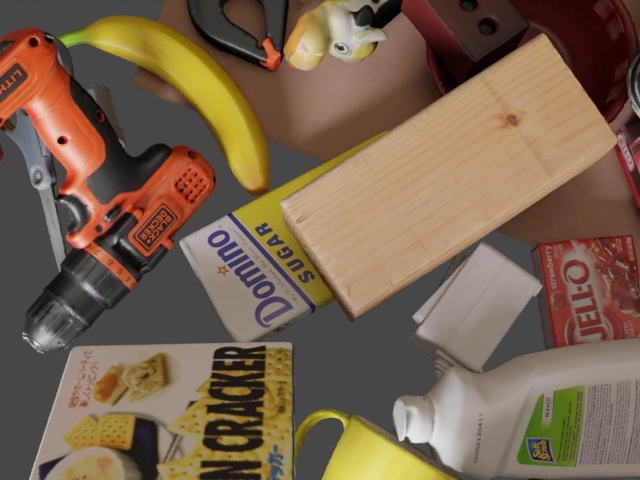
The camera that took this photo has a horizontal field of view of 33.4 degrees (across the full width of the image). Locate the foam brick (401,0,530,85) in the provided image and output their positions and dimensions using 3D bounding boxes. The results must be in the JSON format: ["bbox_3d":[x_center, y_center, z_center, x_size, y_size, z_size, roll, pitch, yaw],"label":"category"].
[{"bbox_3d":[0.104,-0.161,0.769,0.053,0.051,0.078,-35,81,-9],"label":"foam brick"}]

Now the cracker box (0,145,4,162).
[{"bbox_3d":[-0.335,-0.007,0.737,0.164,0.072,0.213,11,60,0],"label":"cracker box"}]

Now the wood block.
[{"bbox_3d":[0.084,-0.038,0.727,0.206,0.090,0.091,-33,83,-4],"label":"wood block"}]

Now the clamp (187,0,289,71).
[{"bbox_3d":[-0.070,-0.216,0.835,0.120,0.039,0.171,-40,88,3],"label":"clamp"}]

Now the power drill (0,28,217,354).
[{"bbox_3d":[-0.185,-0.037,0.741,0.184,0.057,0.187,-51,121,-16],"label":"power drill"}]

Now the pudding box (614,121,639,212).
[{"bbox_3d":[0.293,-0.057,0.818,0.113,0.039,0.090,-17,78,-7],"label":"pudding box"}]

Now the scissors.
[{"bbox_3d":[-0.196,-0.064,0.789,0.096,0.016,0.202,-34,77,30],"label":"scissors"}]

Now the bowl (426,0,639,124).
[{"bbox_3d":[0.158,-0.139,0.821,0.162,0.055,0.162,0,78,-2],"label":"bowl"}]

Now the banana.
[{"bbox_3d":[-0.103,-0.115,0.815,0.198,0.037,0.069,37,81,5],"label":"banana"}]

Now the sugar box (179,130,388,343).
[{"bbox_3d":[-0.005,0.001,0.790,0.176,0.048,0.093,-29,81,-9],"label":"sugar box"}]

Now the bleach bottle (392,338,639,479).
[{"bbox_3d":[0.173,0.112,0.731,0.250,0.068,0.102,1,96,-15],"label":"bleach bottle"}]

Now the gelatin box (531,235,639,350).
[{"bbox_3d":[0.202,0.044,0.797,0.073,0.030,0.089,-5,78,-3],"label":"gelatin box"}]

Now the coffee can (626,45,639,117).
[{"bbox_3d":[0.294,-0.152,0.783,0.103,0.103,0.140,29,55,4],"label":"coffee can"}]

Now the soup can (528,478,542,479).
[{"bbox_3d":[0.167,0.223,0.737,0.068,0.068,0.102,14,77,0],"label":"soup can"}]
